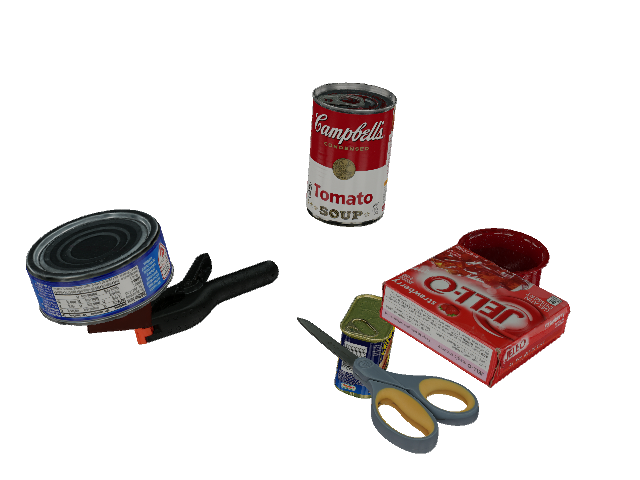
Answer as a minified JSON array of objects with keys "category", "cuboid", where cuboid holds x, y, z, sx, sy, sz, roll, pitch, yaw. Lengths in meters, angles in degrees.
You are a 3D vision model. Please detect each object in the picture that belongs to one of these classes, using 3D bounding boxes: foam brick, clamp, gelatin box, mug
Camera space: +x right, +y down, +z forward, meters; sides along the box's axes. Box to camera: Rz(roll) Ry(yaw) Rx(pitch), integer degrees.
[{"category":"foam brick","cuboid":[-0.164,0.026,0.853,0.053,0.078,0.051,-5,27,-13]},{"category":"clamp","cuboid":[-0.127,0.059,1.147,0.120,0.039,0.171,-6,25,35]},{"category":"gelatin box","cuboid":[0.092,0.042,0.643,0.089,0.030,0.073,31,39,35]},{"category":"mug","cuboid":[0.180,0.039,1.108,0.093,0.081,0.117,-5,30,-13]}]

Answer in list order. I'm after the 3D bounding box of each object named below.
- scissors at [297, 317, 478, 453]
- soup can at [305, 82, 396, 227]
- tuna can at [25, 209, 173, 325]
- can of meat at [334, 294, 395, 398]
[{"category":"scissors","cuboid":[0.058,0.108,0.888,0.096,0.016,0.202,-8,29,-19]},{"category":"soup can","cuboid":[0.024,-0.071,0.875,0.068,0.102,0.068,4,26,-2]},{"category":"tuna can","cuboid":[-0.136,0.015,0.656,0.086,0.034,0.086,-9,28,5]},{"category":"can of meat","cuboid":[0.054,0.124,1.252,0.057,0.084,0.102,14,26,11]}]
